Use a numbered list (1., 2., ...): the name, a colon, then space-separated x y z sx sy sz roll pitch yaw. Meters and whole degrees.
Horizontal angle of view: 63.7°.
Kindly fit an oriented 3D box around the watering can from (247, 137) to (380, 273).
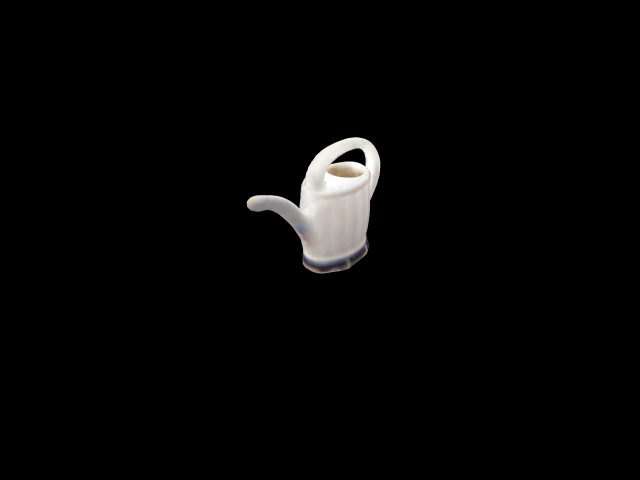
1. watering can: 0.003 -0.043 0.850 0.104 0.220 0.353 18 33 31
